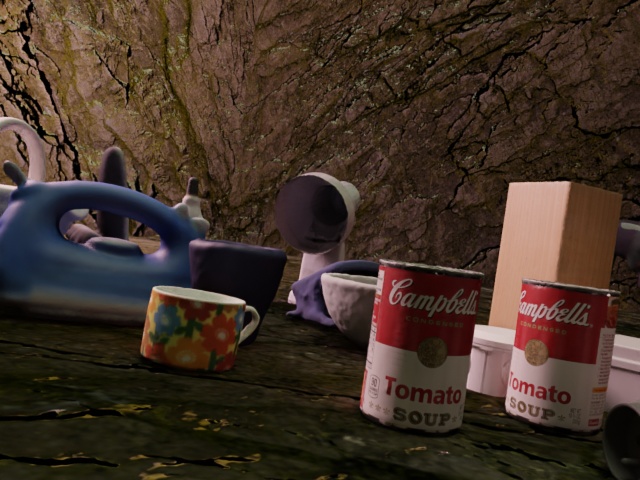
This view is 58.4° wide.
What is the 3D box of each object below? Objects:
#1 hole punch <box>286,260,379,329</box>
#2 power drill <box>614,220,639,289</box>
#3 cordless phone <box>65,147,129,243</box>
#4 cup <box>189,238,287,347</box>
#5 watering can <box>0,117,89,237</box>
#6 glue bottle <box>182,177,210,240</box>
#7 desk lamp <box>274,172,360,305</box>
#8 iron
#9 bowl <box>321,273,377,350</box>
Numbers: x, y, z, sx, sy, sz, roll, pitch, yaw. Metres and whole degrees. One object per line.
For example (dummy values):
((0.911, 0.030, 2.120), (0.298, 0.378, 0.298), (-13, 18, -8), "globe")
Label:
((0.023, 0.067, 0.747), (0.109, 0.091, 0.100), (8, 0, -42), "hole punch")
((0.500, 0.076, 0.867), (0.228, 0.208, 0.076), (8, 0, 35), "power drill")
((-0.271, -0.022, 0.731), (0.094, 0.185, 0.147), (8, 0, -33), "cordless phone")
((-0.083, 0.050, 0.549), (0.092, 0.095, 0.117), (8, 0, -7), "cup")
((-0.338, -0.037, 0.633), (0.173, 0.194, 0.101), (8, 0, -6), "watering can")
((-0.192, -0.005, 0.830), (0.078, 0.173, 0.037), (8, 0, -18), "glue bottle")
((0.008, 0.003, 0.922), (0.117, 0.213, 0.204), (8, 0, 19), "desk lamp")
((-0.201, 0.009, 0.582), (0.259, 0.141, 0.118), (8, 0, -23), "iron")
((0.079, 0.083, 0.617), (0.167, 0.075, 0.167), (8, 0, 0), "bowl")
